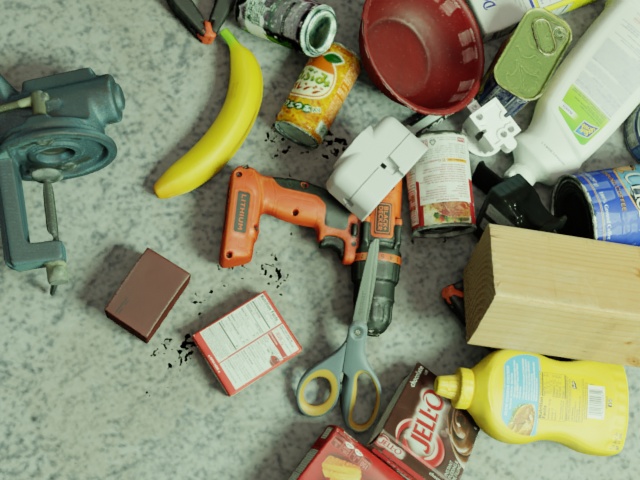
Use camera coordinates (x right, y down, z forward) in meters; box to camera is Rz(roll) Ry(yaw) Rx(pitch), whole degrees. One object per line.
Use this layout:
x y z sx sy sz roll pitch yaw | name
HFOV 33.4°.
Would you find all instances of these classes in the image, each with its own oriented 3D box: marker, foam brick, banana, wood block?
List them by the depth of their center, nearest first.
0.254 0.057 1.054 0.206 0.090 0.091 9 52 -7 | wood block
-0.172 0.055 1.065 0.053 0.051 0.078 34 77 0 | foam brick
-0.106 -0.123 1.117 0.070 0.037 0.197 19 76 11 | banana
0.114 -0.127 1.156 0.121 0.020 0.020 -33 86 -12 | marker

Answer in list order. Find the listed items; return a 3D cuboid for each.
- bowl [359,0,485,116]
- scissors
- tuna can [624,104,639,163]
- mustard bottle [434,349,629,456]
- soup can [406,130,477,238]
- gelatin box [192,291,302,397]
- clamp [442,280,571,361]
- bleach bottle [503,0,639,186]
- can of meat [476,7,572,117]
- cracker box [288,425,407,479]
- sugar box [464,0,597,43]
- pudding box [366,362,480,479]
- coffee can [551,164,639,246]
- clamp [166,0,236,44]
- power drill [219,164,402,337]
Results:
0.097 -0.202 1.133 0.161 0.055 0.162 8 76 -31 | bowl
0.019 0.099 1.066 0.096 0.016 0.202 -5 104 3 | scissors
0.385 -0.121 1.186 0.086 0.034 0.086 1 80 -8 | tuna can
0.208 0.157 1.066 0.191 0.058 0.096 9 74 -8 | mustard bottle
0.126 -0.058 1.120 0.068 0.068 0.102 -3 80 -9 | soup can
-0.073 0.105 1.081 0.089 0.030 0.073 -32 84 -13 | gelatin box
0.233 0.075 1.127 0.210 0.036 0.164 24 76 -7 | clamp
0.284 -0.155 1.164 0.102 0.068 0.250 43 79 1 | bleach bottle
0.216 -0.187 1.148 0.057 0.084 0.102 31 77 -2 | can of meat
0.013 0.313 1.034 0.164 0.072 0.213 38 78 1 | cracker box
0.239 -0.292 1.191 0.176 0.048 0.093 -21 83 -8 | sugar box
0.107 0.189 1.060 0.090 0.039 0.113 38 38 -1 | pudding box
0.329 -0.029 1.124 0.140 0.103 0.103 -9 81 -11 | coffee can
-0.141 -0.296 1.140 0.120 0.039 0.171 1 80 -6 | clamp
-0.007 0.001 1.097 0.187 0.057 0.184 7 75 -10 | power drill
